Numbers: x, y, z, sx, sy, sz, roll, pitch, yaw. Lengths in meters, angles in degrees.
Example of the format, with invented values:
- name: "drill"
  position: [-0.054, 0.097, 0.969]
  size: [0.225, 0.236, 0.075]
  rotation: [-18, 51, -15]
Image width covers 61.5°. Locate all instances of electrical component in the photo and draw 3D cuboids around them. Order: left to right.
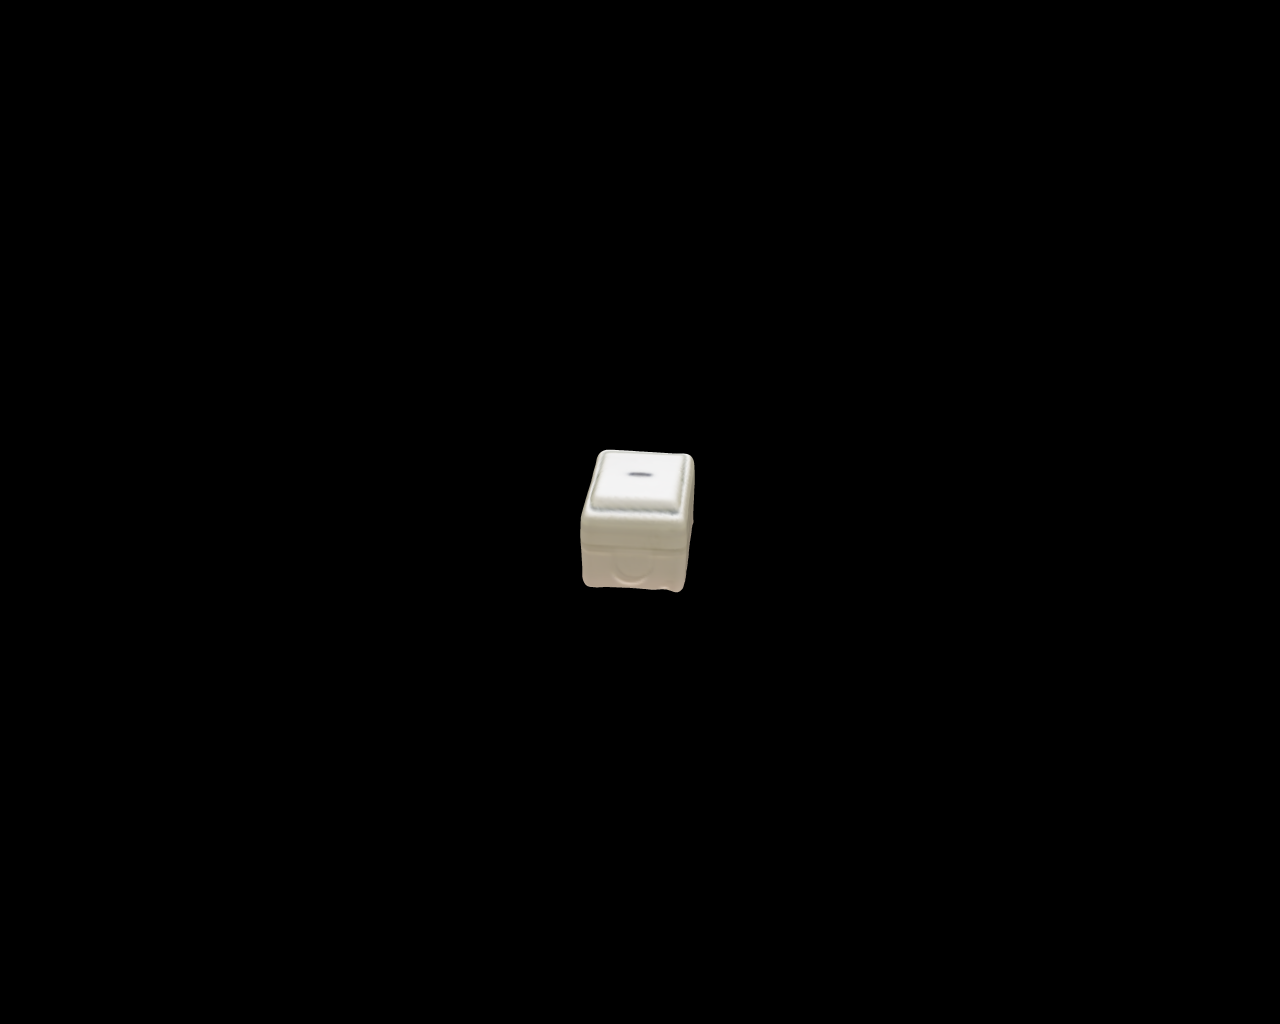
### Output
- name: "electrical component"
  position: [0.001, -0.003, 0.650]
  size: [0.062, 0.061, 0.096]
  rotation: [3, 34, 5]
